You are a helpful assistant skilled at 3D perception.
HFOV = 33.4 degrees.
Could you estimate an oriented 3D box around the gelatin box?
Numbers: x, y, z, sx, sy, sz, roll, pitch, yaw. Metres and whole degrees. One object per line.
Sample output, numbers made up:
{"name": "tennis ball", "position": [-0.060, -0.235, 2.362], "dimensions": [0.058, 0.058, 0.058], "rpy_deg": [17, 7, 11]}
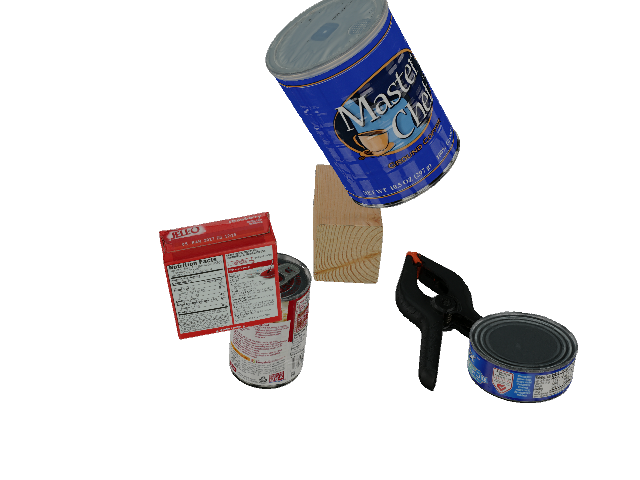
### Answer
{"name": "gelatin box", "position": [-0.065, 0.024, 0.709], "dimensions": [0.073, 0.030, 0.089], "rpy_deg": [-11, -40, -7]}

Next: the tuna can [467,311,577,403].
{"name": "tuna can", "position": [0.161, 0.093, 0.859], "dimensions": [0.086, 0.034, 0.086], "rpy_deg": [1, 28, -1]}

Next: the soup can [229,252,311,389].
{"name": "soup can", "position": [-0.045, 0.070, 0.932], "dimensions": [0.068, 0.102, 0.068], "rpy_deg": [4, 35, -3]}

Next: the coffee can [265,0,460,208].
{"name": "coffee can", "position": [0.035, -0.110, 0.839], "dimensions": [0.103, 0.102, 0.140], "rpy_deg": [0, -44, 40]}

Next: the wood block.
{"name": "wood block", "position": [0.036, -0.028, 1.533], "dimensions": [0.091, 0.090, 0.206], "rpy_deg": [3, 27, -3]}

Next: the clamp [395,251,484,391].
{"name": "clamp", "position": [0.136, 0.077, 1.078], "dimensions": [0.120, 0.171, 0.039], "rpy_deg": [1, -45, -19]}
